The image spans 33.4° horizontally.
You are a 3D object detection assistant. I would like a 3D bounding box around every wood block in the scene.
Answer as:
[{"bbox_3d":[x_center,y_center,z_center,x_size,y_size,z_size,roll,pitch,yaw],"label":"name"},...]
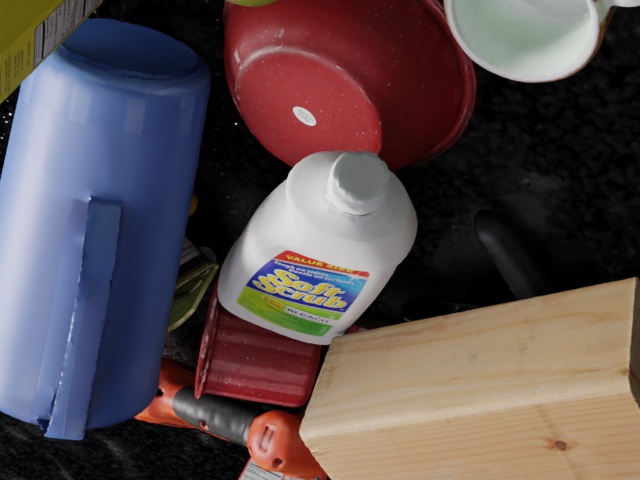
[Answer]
[{"bbox_3d":[0.104,0.102,0.654,0.206,0.090,0.090,-14,124,30],"label":"wood block"}]

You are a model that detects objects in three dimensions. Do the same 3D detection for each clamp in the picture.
[{"bbox_3d":[0.138,0.058,0.695,0.171,0.039,0.120,37,143,-7],"label":"clamp"}]

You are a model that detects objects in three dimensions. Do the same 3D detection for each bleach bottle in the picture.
[{"bbox_3d":[-0.004,0.001,0.645,0.102,0.068,0.251,22,162,-1],"label":"bleach bottle"}]

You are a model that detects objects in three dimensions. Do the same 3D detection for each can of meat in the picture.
[{"bbox_3d":[-0.132,0.020,0.806,0.084,0.057,0.102,49,146,11],"label":"can of meat"}]

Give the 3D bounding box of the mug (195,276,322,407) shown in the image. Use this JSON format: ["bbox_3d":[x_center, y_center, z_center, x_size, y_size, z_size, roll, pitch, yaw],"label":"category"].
[{"bbox_3d":[-0.047,0.078,0.809,0.081,0.093,0.117,11,-174,-9],"label":"mug"}]

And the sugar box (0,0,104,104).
[{"bbox_3d":[-0.179,-0.138,0.577,0.093,0.176,0.048,28,145,4],"label":"sugar box"}]

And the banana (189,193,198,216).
[{"bbox_3d":[-0.148,-0.089,0.729,0.070,0.037,0.197,6,136,31],"label":"banana"}]

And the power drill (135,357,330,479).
[{"bbox_3d":[-0.050,0.156,0.897,0.188,0.057,0.184,13,169,32],"label":"power drill"}]

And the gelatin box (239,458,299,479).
[{"bbox_3d":[-0.048,0.253,1.011,0.073,0.089,0.030,21,145,14],"label":"gelatin box"}]

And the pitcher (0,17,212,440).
[{"bbox_3d":[-0.143,-0.005,0.670,0.149,0.144,0.243,30,119,25],"label":"pitcher"}]

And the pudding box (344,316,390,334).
[{"bbox_3d":[0.064,0.112,0.810,0.090,0.039,0.113,13,140,23],"label":"pudding box"}]

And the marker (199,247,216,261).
[{"bbox_3d":[-0.114,0.038,0.868,0.020,0.020,0.121,36,144,-7],"label":"marker"}]

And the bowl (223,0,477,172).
[{"bbox_3d":[0.004,-0.087,0.609,0.162,0.055,0.162,20,142,16],"label":"bowl"}]
